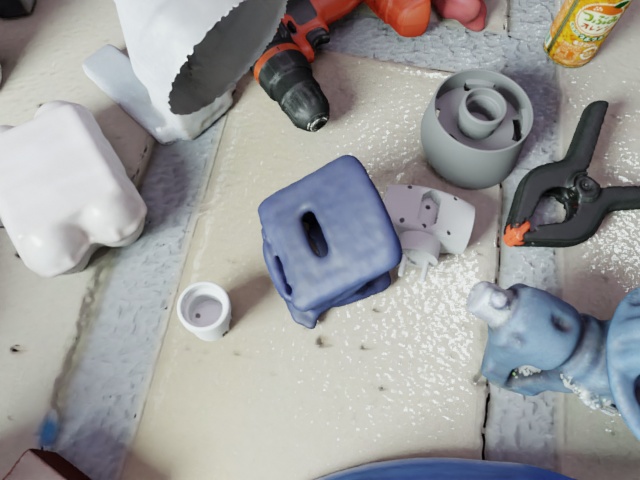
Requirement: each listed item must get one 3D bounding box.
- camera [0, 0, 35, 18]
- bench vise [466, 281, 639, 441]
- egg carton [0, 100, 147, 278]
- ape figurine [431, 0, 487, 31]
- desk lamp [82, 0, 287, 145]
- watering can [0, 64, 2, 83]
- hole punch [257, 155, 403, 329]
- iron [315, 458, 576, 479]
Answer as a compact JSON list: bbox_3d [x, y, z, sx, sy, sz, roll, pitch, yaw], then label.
[{"bbox_3d":[-0.373,-0.299,0.568,0.137,0.101,0.143,-15,68,-9],"label":"camera"},{"bbox_3d":[0.205,0.078,0.367,0.207,0.220,0.121,4,67,0],"label":"bench vise"},{"bbox_3d":[-0.219,-0.045,0.483,0.107,0.069,0.150,-31,71,-14],"label":"egg carton"},{"bbox_3d":[0.154,-0.274,0.585,0.076,0.092,0.078,37,70,13],"label":"ape figurine"},{"bbox_3d":[-0.128,-0.170,0.462,0.203,0.213,0.118,40,71,14],"label":"desk lamp"},{"bbox_3d":[-0.364,-0.188,0.470,0.100,0.194,0.173,39,71,14],"label":"watering can"},{"bbox_3d":[0.004,0.002,0.461,0.101,0.091,0.108,-19,69,-10],"label":"hole punch"},{"bbox_3d":[0.072,0.194,0.354,0.258,0.141,0.118,4,67,0],"label":"iron"}]
